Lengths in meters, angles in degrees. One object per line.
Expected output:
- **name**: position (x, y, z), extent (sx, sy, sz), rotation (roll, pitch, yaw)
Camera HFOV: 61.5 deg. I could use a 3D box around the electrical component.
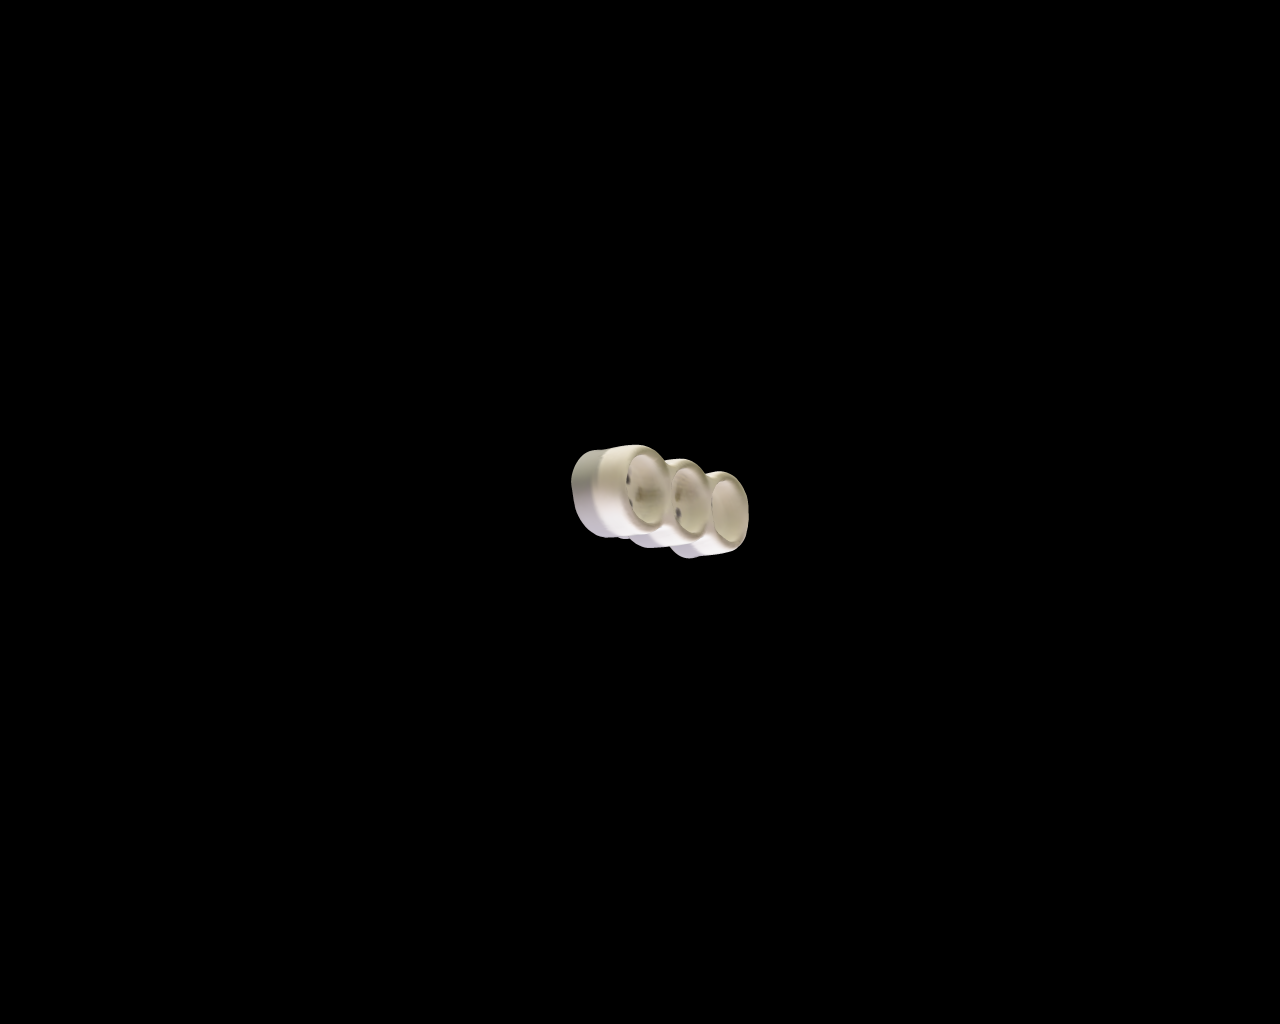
- **electrical component**: position (0.001, -0.003, 0.650), extent (0.073, 0.052, 0.138), rotation (-8, -14, 35)
